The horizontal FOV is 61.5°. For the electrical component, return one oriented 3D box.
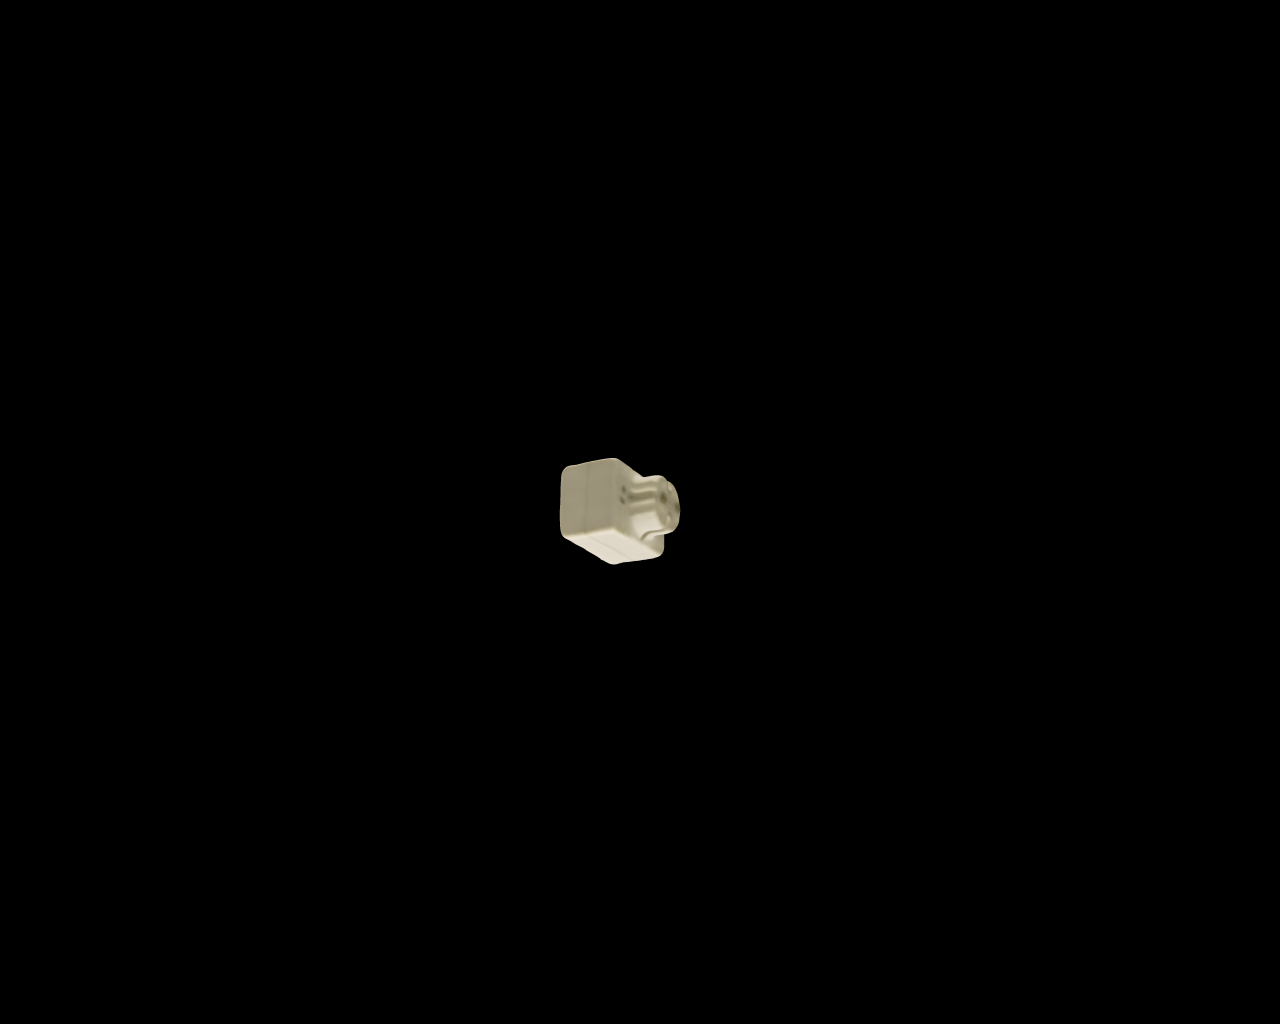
[{"bbox_3d":[0.001,-0.003,0.650,0.076,0.047,0.065,-10,-22,26],"label":"electrical component"}]
